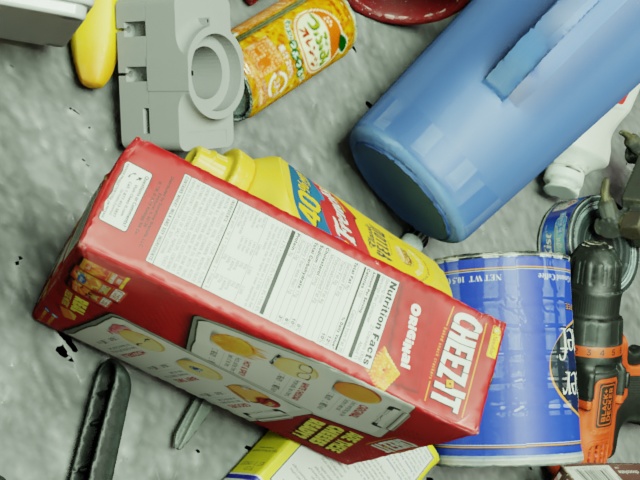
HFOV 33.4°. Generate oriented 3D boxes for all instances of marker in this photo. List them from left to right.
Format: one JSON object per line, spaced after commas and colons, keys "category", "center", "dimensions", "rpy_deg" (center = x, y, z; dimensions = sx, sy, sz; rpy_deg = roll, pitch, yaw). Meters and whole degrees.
{"category": "marker", "center": [0.077, -0.010, 0.775], "dimensions": [0.020, 0.020, 0.121], "rpy_deg": [51, 58, -16]}

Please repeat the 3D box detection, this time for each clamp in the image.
{"category": "clamp", "center": [-0.135, 0.153, 0.590], "dimensions": [0.120, 0.039, 0.171], "rpy_deg": [-26, 104, -31]}

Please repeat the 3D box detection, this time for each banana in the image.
{"category": "banana", "center": [-0.158, -0.190, 0.637], "dimensions": [0.069, 0.037, 0.198], "rpy_deg": [-31, 99, -16]}

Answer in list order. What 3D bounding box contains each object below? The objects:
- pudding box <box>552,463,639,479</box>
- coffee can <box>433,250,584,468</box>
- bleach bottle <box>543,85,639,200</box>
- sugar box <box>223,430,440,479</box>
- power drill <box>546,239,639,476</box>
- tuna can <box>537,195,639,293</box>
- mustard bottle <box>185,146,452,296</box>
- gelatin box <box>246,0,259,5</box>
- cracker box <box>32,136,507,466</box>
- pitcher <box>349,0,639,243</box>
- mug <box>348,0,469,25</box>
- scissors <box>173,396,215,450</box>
{"category": "pudding box", "center": [0.206, 0.209, 0.786], "dimensions": [0.113, 0.039, 0.090], "rpy_deg": [9, 117, -31]}
{"category": "coffee can", "center": [0.126, 0.084, 0.740], "dimensions": [0.102, 0.103, 0.140], "rpy_deg": [4, 79, -34]}
{"category": "bleach bottle", "center": [0.231, -0.148, 0.878], "dimensions": [0.102, 0.068, 0.250], "rpy_deg": [27, 70, -28]}
{"category": "sugar box", "center": [-0.008, 0.164, 0.671], "dimensions": [0.176, 0.048, 0.093], "rpy_deg": [-43, 105, -28]}
{"category": "power drill", "center": [0.252, 0.088, 0.834], "dimensions": [0.187, 0.057, 0.184], "rpy_deg": [-2, 103, -33]}
{"category": "tuna can", "center": [0.217, 0.007, 0.858], "dimensions": [0.086, 0.034, 0.086], "rpy_deg": [7, 78, -34]}
{"category": "mustard bottle", "center": [-0.004, 0.000, 0.656], "dimensions": [0.191, 0.058, 0.096], "rpy_deg": [33, 25, -26]}
{"category": "gelatin box", "center": [-0.035, -0.213, 0.725], "dimensions": [0.089, 0.030, 0.073], "rpy_deg": [-44, 106, -32]}
{"category": "cracker box", "center": [-0.034, 0.042, 0.573], "dimensions": [0.213, 0.164, 0.072], "rpy_deg": [27, 66, -13]}
{"category": "pitcher", "center": [0.139, -0.117, 0.727], "dimensions": [0.242, 0.145, 0.149], "rpy_deg": [-44, 131, -11]}
{"category": "mug", "center": [0.059, -0.216, 0.747], "dimensions": [0.117, 0.093, 0.081], "rpy_deg": [47, 45, -62]}
{"category": "scissors", "center": [-0.049, 0.031, 0.683], "dimensions": [0.201, 0.016, 0.096], "rpy_deg": [-43, 105, -32]}
